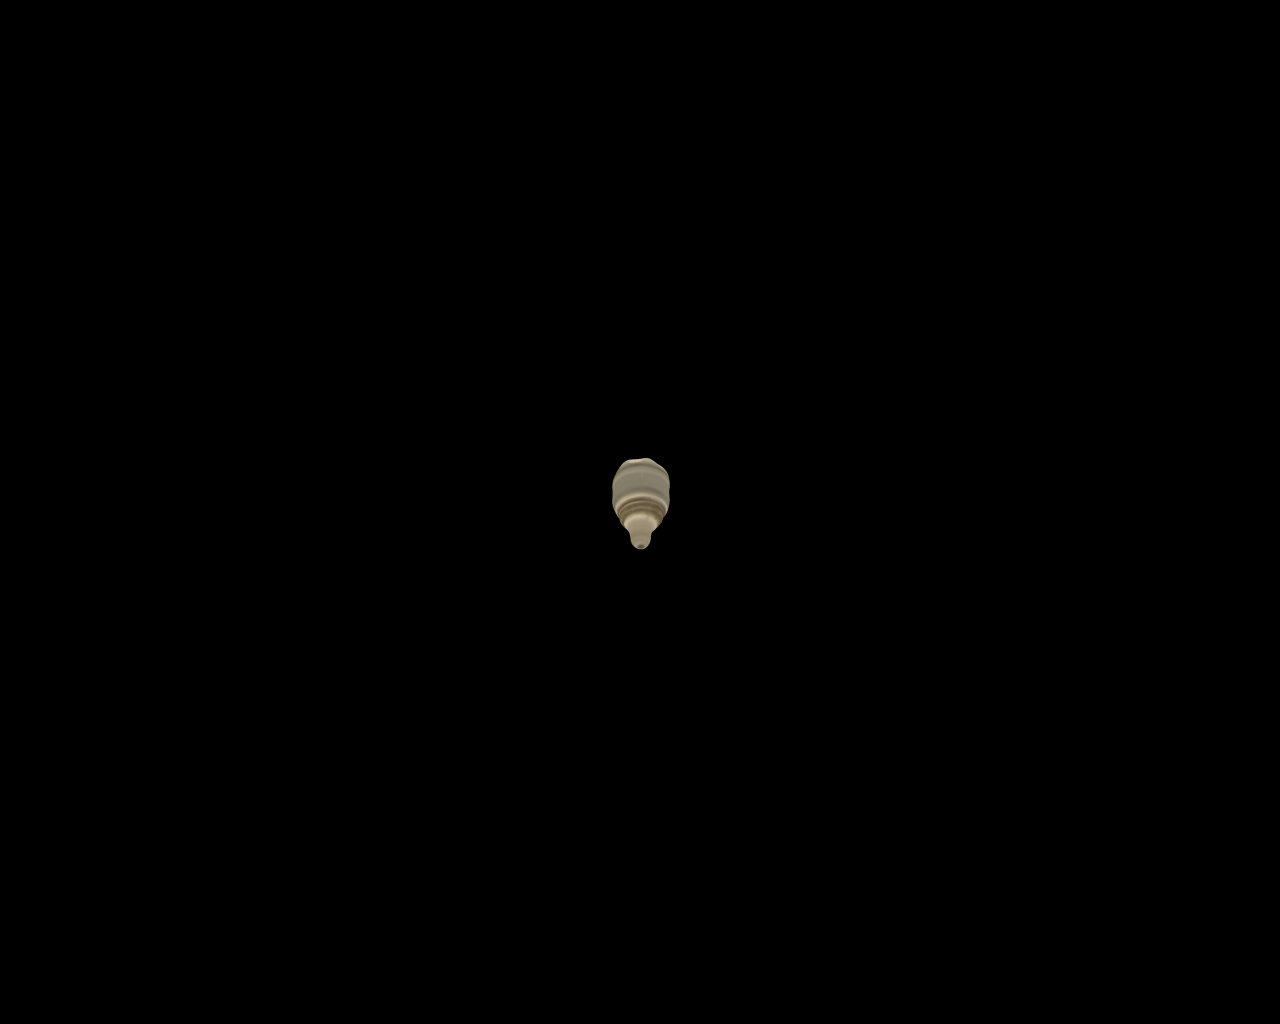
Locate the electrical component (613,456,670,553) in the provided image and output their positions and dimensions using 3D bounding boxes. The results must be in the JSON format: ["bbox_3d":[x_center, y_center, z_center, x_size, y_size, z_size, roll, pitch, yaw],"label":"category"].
[{"bbox_3d":[0.001,-0.003,0.650,0.035,0.061,0.035,0,-40,0],"label":"electrical component"}]
